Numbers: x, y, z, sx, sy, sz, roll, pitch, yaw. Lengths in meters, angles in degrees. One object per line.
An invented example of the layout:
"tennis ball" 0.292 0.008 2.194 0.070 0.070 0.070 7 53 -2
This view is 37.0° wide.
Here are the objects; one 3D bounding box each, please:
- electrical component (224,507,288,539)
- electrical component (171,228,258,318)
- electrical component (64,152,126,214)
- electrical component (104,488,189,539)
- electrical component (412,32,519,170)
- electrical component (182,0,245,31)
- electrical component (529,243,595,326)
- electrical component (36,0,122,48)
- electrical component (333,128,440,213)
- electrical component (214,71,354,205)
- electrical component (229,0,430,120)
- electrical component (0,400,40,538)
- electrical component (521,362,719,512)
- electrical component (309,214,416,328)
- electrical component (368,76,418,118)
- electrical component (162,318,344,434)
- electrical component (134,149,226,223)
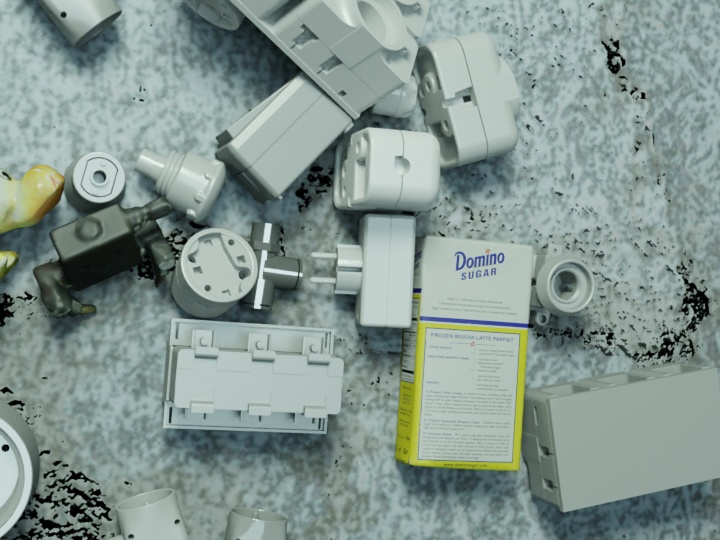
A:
"electrical component" -0.064 0.220 0.791 0.079 0.044 0.077 11 87 -16
"electrical component" -0.106 0.004 0.770 0.055 0.047 0.055 8 67 -20
"electrical component" -0.182 -0.062 0.745 0.044 0.065 0.044 0 90 -17
"electrical component" -0.161 0.204 0.762 0.079 0.043 0.077 -15 94 -17
"electrical component" 0.084 -0.132 0.831 0.059 0.054 0.095 -17 95 -16
"electrical component" -0.098 -0.209 0.777 0.055 0.055 0.047 35 76 -14
"electrical component" 0.154 0.012 0.852 0.048 0.055 0.066 10 87 -17
"electrical component" -0.193 -0.210 0.753 0.079 0.043 0.077 -40 101 -14
"electrical component" 0.021 -0.071 0.791 0.059 0.095 0.053 3 89 -17
"electrical component" -0.055 -0.103 0.785 0.061 0.062 0.096 46 78 -12
"electrical component" -0.035 -0.211 0.746 0.186 0.060 0.105 41 43 -26
"electrical component" -0.271 0.138 0.721 0.108 0.060 0.108 0 90 -17
"electrical component" 0.211 0.131 0.866 0.150 0.062 0.089 -8 92 -17
"electrical component" 0.000 0.000 0.810 0.076 0.047 0.083 3 89 -6
"electrical component" 0.011 -0.136 0.820 0.061 0.035 0.035 6 88 -14
"electrical component" -0.077 0.079 0.778 0.121 0.063 0.078 5 89 -17
"electrical component" -0.130 -0.066 0.773 0.062 0.048 0.048 25 83 -8
